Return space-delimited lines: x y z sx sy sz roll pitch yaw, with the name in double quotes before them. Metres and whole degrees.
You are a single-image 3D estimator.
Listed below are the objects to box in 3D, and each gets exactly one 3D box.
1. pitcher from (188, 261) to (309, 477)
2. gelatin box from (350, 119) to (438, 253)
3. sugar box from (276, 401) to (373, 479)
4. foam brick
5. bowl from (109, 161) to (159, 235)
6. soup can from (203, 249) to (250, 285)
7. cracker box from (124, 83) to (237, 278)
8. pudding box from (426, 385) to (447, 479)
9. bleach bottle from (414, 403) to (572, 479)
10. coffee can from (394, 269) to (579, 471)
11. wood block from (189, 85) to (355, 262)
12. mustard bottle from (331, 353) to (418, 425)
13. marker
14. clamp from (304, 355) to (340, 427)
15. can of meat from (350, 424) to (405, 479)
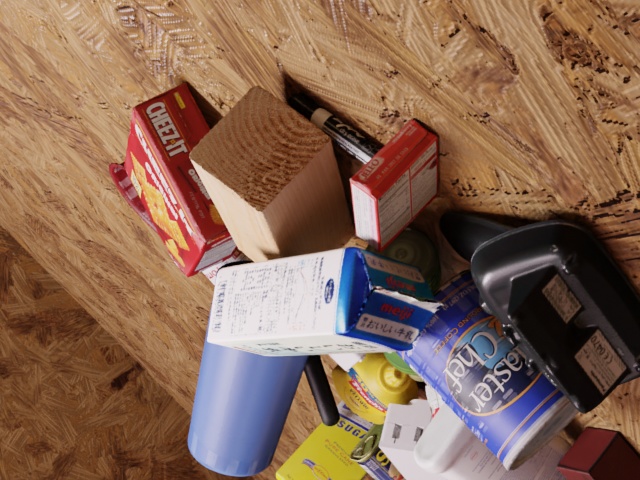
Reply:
"pitcher" -0.083 0.151 1.283 0.145 0.148 0.243 29 114 31
"gelatin box" 0.059 -0.042 0.837 0.030 0.073 0.089 37 161 23
"sugar box" 0.032 0.283 1.441 0.093 0.176 0.048 39 164 13
"foam brick" 0.273 0.222 0.996 0.078 0.051 0.053 48 161 -12
"bowl" -0.199 -0.055 1.384 0.162 0.055 0.162 39 161 16
"soup can" -0.105 0.044 1.384 0.102 0.068 0.069 49 162 -11
"cracker box" -0.151 -0.057 1.188 0.164 0.072 0.214 61 164 5
"pudding box" 0.151 0.193 1.119 0.090 0.039 0.113 124 136 -68
"bleach bottle" 0.219 0.243 1.041 0.250 0.102 0.068 36 176 -11
"coffee can" 0.146 0.108 0.900 0.140 0.102 0.103 46 164 23
"wood block" -0.038 -0.040 0.986 0.090 0.090 0.206 38 168 20
"mustard bottle" 0.073 0.176 1.308 0.096 0.058 0.192 49 162 3
"marker" 0.021 -0.088 0.902 0.121 0.020 0.020 37 161 19
"clamp" -0.027 0.128 1.412 0.165 0.036 0.210 52 160 46
"can of meat" 0.104 0.277 1.398 0.084 0.102 0.058 45 162 -10
